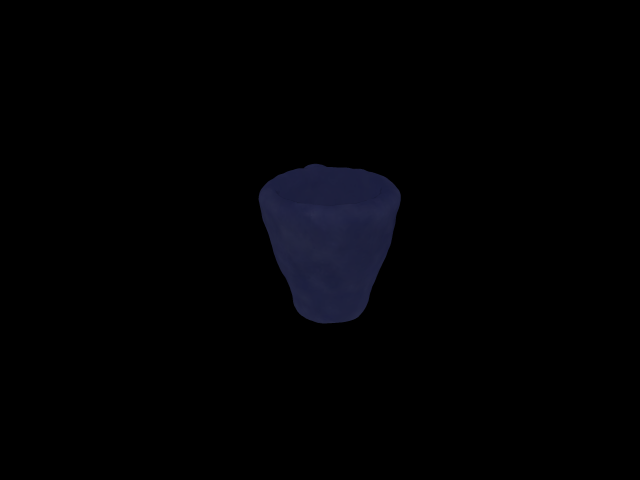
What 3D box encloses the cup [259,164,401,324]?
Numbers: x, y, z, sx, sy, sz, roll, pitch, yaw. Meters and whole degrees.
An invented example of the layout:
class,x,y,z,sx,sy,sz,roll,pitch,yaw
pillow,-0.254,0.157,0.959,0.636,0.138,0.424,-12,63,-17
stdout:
class,x,y,z,sx,sy,sz,roll,pitch,yaw
cup,0.004,0.001,0.400,0.092,0.095,0.117,-5,24,-10
